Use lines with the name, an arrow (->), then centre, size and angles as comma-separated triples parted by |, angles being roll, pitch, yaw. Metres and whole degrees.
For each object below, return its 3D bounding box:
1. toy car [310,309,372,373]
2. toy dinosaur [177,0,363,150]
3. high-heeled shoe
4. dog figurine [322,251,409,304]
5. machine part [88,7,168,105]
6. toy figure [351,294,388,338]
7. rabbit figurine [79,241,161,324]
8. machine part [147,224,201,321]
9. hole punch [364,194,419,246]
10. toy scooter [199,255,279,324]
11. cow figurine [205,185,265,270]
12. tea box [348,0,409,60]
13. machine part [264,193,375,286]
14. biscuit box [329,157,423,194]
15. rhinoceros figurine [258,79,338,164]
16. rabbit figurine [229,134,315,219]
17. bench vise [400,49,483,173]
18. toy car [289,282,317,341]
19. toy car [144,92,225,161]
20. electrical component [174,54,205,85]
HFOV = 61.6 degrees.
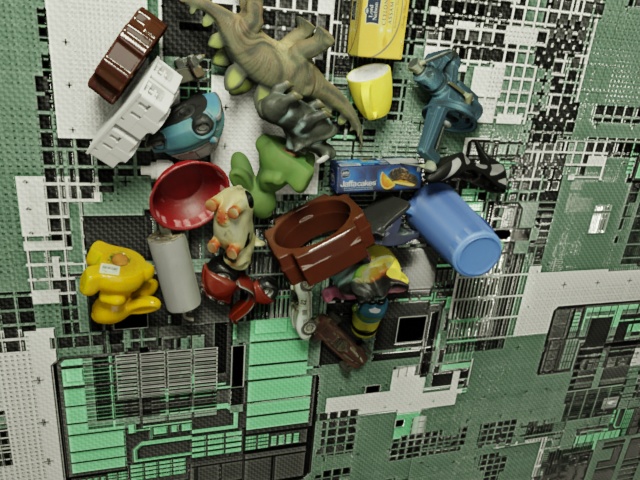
toy car -> 0.051, 0.255, 1.327 | 0.089, 0.053, 0.202 | -42, 116, -1
toy dinosaur -> -0.068, -0.327, 1.025 | 0.471, 0.105, 0.198 | 24, 110, -27
high-heeled shoe -> 0.331, -0.131, 1.204 | 0.249, 0.086, 0.145 | -32, 99, -33
dog figurine -> 0.092, 0.063, 1.138 | 0.191, 0.219, 0.108 | -47, 118, -40
machine part -> -0.326, -0.312, 0.909 | 0.056, 0.179, 0.179 | 36, 98, -24
toy figure -> 0.112, 0.166, 1.255 | 0.082, 0.180, 0.089 | 28, 62, 8
rabbit figurine -> -0.412, 0.102, 1.101 | 0.162, 0.122, 0.173 | 8, 124, -30
machine part -> -0.303, 0.064, 1.122 | 0.079, 0.079, 0.242 | -13, 116, -12
hole punch -> 0.145, -0.029, 1.198 | 0.116, 0.142, 0.092 | -35, 122, -14
toy scooter -> -0.192, 0.119, 1.183 | 0.184, 0.075, 0.135 | 26, 110, -26
cow figurine -> -0.168, -0.021, 1.082 | 0.086, 0.127, 0.194 | 16, 128, 16
tea box -> 0.115, -0.443, 1.047 | 0.098, 0.068, 0.169 | -3, 114, -17
machine part -> -0.002, -0.003, 1.117 | 0.201, 0.201, 0.087 | -29, 119, -5
biscuit box -> 0.121, -0.143, 1.178 | 0.203, 0.059, 0.062 | -5, 113, -15
rhinoceros figurine -> -0.032, -0.215, 1.016 | 0.112, 0.073, 0.190 | -46, 132, 13
rabbit figurine -> -0.109, -0.118, 1.089 | 0.159, 0.121, 0.170 | 24, 118, -20
bench vise -> 0.248, -0.263, 1.117 | 0.223, 0.129, 0.240 | 28, 78, -47
toy car -> -0.044, 0.136, 1.234 | 0.056, 0.074, 0.201 | -8, 114, -18
toy car -> -0.245, -0.201, 1.019 | 0.162, 0.109, 0.102 | -25, 135, 4
electrical component -> -0.246, -0.309, 0.976 | 0.078, 0.102, 0.045 | -19, 112, -20
